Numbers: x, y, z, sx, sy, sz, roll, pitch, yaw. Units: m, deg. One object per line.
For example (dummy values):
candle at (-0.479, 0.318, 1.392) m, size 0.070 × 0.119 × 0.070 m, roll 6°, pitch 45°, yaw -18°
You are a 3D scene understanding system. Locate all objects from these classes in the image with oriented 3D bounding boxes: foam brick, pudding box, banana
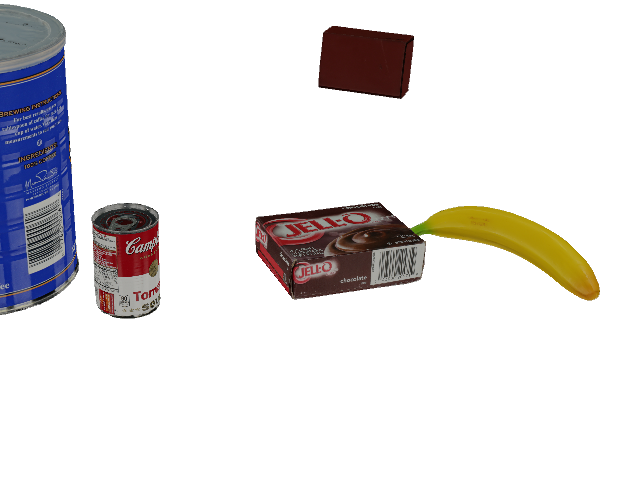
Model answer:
foam brick at (0.041, -0.161, 0.963) m, size 0.078 × 0.051 × 0.053 m, roll 9°, pitch 19°, yaw 10°
pudding box at (0.014, 0.006, 0.846) m, size 0.113 × 0.039 × 0.090 m, roll -6°, pitch 25°, yaw -21°
banana at (0.185, 0.005, 1.039) m, size 0.198 × 0.069 × 0.037 m, roll 18°, pitch -28°, yaw 27°

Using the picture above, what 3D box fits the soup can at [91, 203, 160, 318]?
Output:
soup can at (-0.200, 0.021, 1.104) m, size 0.068 × 0.102 × 0.068 m, roll 2°, pitch 26°, yaw -1°

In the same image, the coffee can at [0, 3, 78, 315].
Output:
coffee can at (-0.185, -0.045, 0.571) m, size 0.103 × 0.140 × 0.103 m, roll 3°, pitch 28°, yaw -2°
